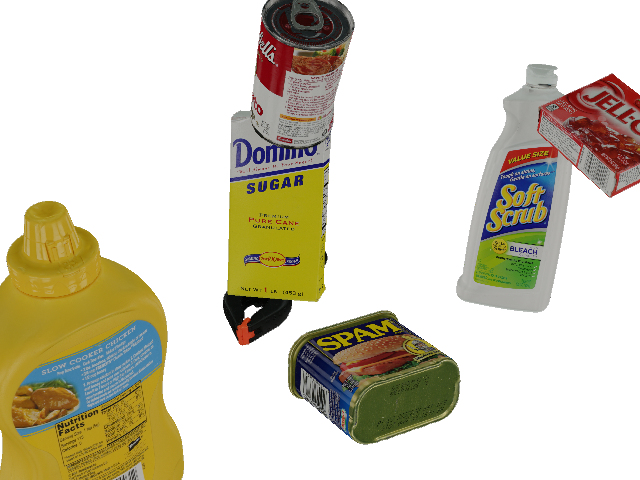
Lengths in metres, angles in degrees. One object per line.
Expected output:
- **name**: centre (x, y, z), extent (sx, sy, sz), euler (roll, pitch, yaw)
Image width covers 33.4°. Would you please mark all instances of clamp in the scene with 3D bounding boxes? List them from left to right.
- **clamp**: centre (-0.056, 0.055, 1.245), extent (0.120, 0.039, 0.171), euler (-3, 40, 9)

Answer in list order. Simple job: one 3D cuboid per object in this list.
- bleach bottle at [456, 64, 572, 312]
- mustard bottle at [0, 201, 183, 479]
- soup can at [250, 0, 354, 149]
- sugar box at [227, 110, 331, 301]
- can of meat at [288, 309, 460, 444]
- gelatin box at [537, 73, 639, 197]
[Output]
- **bleach bottle**: centre (0.204, -0.056, 1.100), extent (0.103, 0.251, 0.068), euler (9, 20, 15)
- **mustard bottle**: centre (-0.119, 0.065, 0.519), extent (0.096, 0.192, 0.058), euler (-25, 42, -30)
- **soup can**: centre (-0.016, -0.128, 0.808), extent (0.068, 0.068, 0.102), euler (0, -41, -11)
- **sugar box**: centre (-0.040, -0.033, 1.024), extent (0.093, 0.176, 0.048), euler (3, 16, 8)
- **can of meat**: centre (0.040, 0.101, 0.790), extent (0.101, 0.057, 0.084), euler (-13, 27, -30)
- **gelatin box**: centre (0.219, -0.081, 0.802), extent (0.073, 0.030, 0.089), euler (-25, 52, -19)
